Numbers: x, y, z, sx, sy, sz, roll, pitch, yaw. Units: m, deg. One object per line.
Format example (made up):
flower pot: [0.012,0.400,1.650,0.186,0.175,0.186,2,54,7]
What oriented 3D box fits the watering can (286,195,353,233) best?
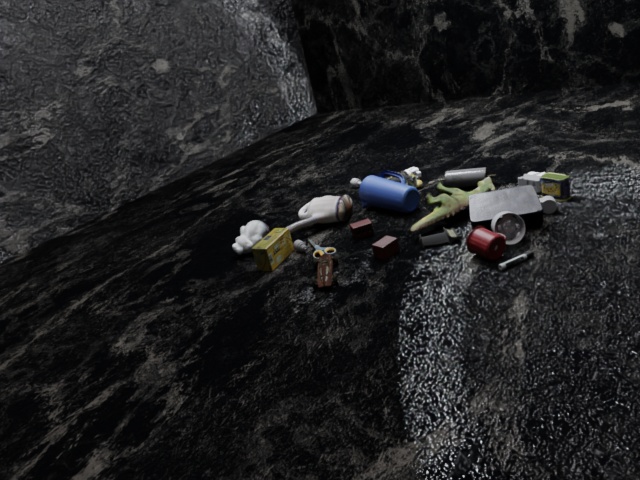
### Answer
watering can: [0.006,-0.106,2.115,0.224,0.102,0.354,-3,25,24]

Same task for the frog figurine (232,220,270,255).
frog figurine: [-0.282,-0.011,2.052,0.160,0.120,0.139,-15,39,-33]

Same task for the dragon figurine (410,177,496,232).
dragon figurine: [0.519,-0.116,1.872,0.244,0.119,0.418,13,43,33]
